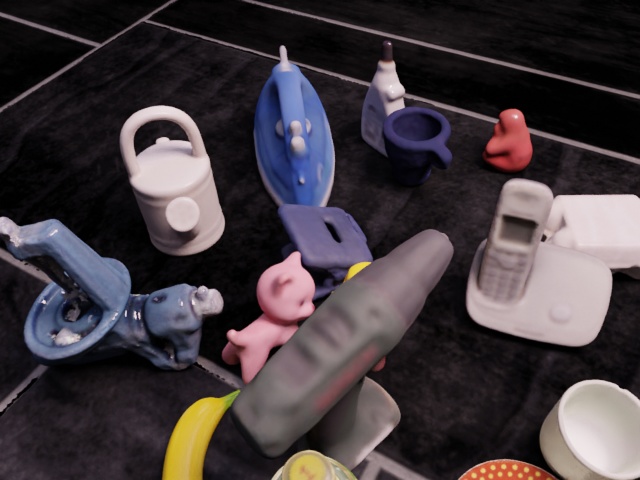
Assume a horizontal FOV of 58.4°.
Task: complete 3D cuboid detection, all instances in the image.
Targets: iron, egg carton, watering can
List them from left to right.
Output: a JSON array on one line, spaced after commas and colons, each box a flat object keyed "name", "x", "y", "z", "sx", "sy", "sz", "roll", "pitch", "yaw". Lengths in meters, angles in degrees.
[{"name": "watering can", "x": -0.178, "y": -0.074, "z": 0.704, "sx": 0.101, "sy": 0.194, "sz": 0.172, "roll": -35, "pitch": 55, "yaw": -25}, {"name": "iron", "x": -0.036, "y": -0.151, "z": 0.802, "sx": 0.118, "sy": 0.141, "sz": 0.258, "roll": -8, "pitch": 48, "yaw": -4}, {"name": "egg carton", "x": 0.340, "y": -0.003, "z": 0.697, "sx": 0.150, "sy": 0.069, "sz": 0.107, "roll": -1, "pitch": 48, "yaw": 2}]

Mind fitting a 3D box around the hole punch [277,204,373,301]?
[{"name": "hole punch", "x": 0.006, "y": 0.002, "z": 0.695, "sx": 0.101, "sy": 0.091, "sz": 0.108, "roll": -18, "pitch": 49, "yaw": -13}]

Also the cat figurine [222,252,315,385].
[{"name": "cat figurine", "x": -0.051, "y": 0.077, "z": 0.612, "sx": 0.067, "sy": 0.118, "sz": 0.128, "roll": 33, "pitch": 57, "yaw": 29}]

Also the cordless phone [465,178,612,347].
[{"name": "cordless phone", "x": 0.237, "y": 0.023, "z": 0.601, "sx": 0.147, "sy": 0.185, "sz": 0.094, "roll": 10, "pitch": 49, "yaw": 12}]

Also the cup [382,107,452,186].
[{"name": "cup", "x": 0.139, "y": -0.115, "z": 0.793, "sx": 0.092, "sy": 0.095, "sz": 0.117, "roll": -25, "pitch": 51, "yaw": -19}]

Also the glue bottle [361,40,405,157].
[{"name": "glue bottle", "x": 0.094, "y": -0.204, "z": 0.823, "sx": 0.037, "sy": 0.173, "sz": 0.078, "roll": -30, "pitch": 53, "yaw": -22}]

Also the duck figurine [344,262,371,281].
[{"name": "duck figurine", "x": 0.054, "y": 0.059, "z": 0.645, "sx": 0.105, "sy": 0.086, "sz": 0.077, "roll": -26, "pitch": 52, "yaw": -19}]

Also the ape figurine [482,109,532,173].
[{"name": "ape figurine", "x": 0.269, "y": -0.147, "z": 0.817, "sx": 0.078, "sy": 0.092, "sz": 0.076, "roll": -24, "pitch": 51, "yaw": -18}]

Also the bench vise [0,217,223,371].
[{"name": "bench vise", "x": -0.213, "y": 0.046, "z": 0.579, "sx": 0.207, "sy": 0.220, "sz": 0.121, "roll": -17, "pitch": 49, "yaw": -12}]

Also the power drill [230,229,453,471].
[{"name": "power drill", "x": 0.028, "y": 0.116, "z": 0.511, "sx": 0.230, "sy": 0.209, "sz": 0.075, "roll": -37, "pitch": 56, "yaw": -27}]
